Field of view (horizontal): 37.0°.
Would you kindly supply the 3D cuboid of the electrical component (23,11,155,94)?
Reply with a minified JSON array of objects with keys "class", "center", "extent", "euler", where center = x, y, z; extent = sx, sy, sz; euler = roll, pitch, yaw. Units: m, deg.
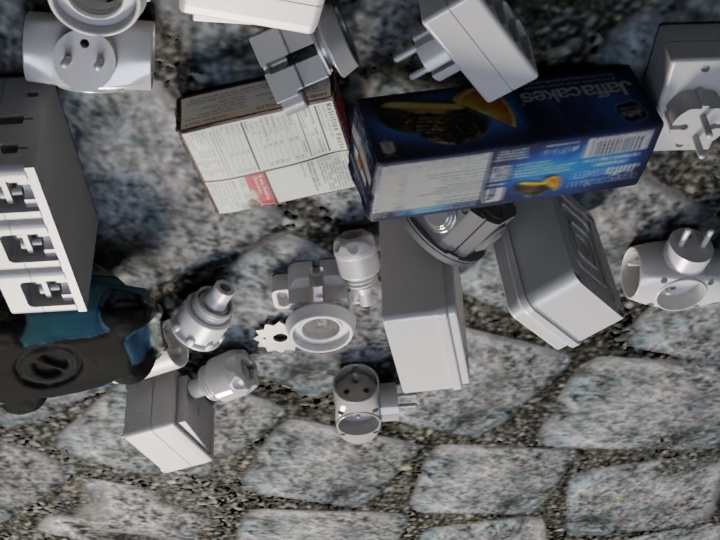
[{"class":"electrical component","center":[-0.166,-0.130,0.657],"extent":[0.077,0.079,0.044],"euler":[3,109,-9]}]

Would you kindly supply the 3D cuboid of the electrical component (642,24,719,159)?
[{"class":"electrical component","center":[0.223,-0.109,0.720],"extent":[0.047,0.075,0.083],"euler":[-2,141,-2]}]

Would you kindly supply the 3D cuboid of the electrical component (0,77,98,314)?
[{"class":"electrical component","center":[-0.231,-0.049,0.742],"extent":[0.062,0.089,0.150],"euler":[-3,142,-1]}]

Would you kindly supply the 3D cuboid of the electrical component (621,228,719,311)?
[{"class":"electrical component","center":[0.263,-0.007,0.877],"extent":[0.077,0.044,0.079],"euler":[2,141,-8]}]

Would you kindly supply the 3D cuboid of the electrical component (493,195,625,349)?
[{"class":"electrical component","center":[0.145,-0.006,0.813],"extent":[0.057,0.113,0.078],"euler":[-32,134,27]}]

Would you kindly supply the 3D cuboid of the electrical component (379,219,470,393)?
[{"class":"electrical component","center":[0.050,0.024,0.845],"extent":[0.056,0.108,0.108],"euler":[-7,141,8]}]

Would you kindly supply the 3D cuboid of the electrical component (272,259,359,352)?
[{"class":"electrical component","center":[-0.033,0.031,0.887],"extent":[0.078,0.057,0.058],"euler":[-5,142,1]}]

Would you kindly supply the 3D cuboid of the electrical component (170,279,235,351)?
[{"class":"electrical component","center":[-0.126,0.034,0.894],"extent":[0.048,0.048,0.062],"euler":[19,129,-26]}]

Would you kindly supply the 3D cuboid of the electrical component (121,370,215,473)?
[{"class":"electrical component","center":[-0.172,0.145,1.013],"extent":[0.061,0.061,0.096],"euler":[-16,140,15]}]

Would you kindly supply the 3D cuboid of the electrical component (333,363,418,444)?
[{"class":"electrical component","center":[0.015,0.127,1.022],"extent":[0.079,0.044,0.077],"euler":[-4,142,-1]}]

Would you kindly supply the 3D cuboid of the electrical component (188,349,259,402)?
[{"class":"electrical component","center":[-0.127,0.099,0.975],"extent":[0.062,0.043,0.043],"euler":[-22,138,24]}]

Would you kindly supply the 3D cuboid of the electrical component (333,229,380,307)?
[{"class":"electrical component","center":[0.000,0.000,0.855],"extent":[0.035,0.035,0.061],"euler":[-9,115,6]}]

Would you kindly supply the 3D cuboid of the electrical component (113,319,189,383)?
[{"class":"electrical component","center":[-0.196,0.075,0.938],"extent":[0.081,0.043,0.043],"euler":[-18,140,17]}]

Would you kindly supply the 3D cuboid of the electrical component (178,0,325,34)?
[{"class":"electrical component","center":[-0.054,-0.177,0.620],"extent":[0.096,0.061,0.061],"euler":[7,140,-14]}]

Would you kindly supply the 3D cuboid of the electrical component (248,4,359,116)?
[{"class":"electrical component","center":[-0.034,-0.138,0.678],"extent":[0.055,0.048,0.066],"euler":[-21,105,10]}]

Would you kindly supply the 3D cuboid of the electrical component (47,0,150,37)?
[{"class":"electrical component","center":[-0.150,-0.173,0.620],"extent":[0.078,0.057,0.058],"euler":[-12,141,10]}]

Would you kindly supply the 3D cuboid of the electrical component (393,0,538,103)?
[{"class":"electrical component","center":[0.058,-0.145,0.682],"extent":[0.076,0.047,0.083],"euler":[-25,137,24]}]

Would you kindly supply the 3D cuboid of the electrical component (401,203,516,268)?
[{"class":"electrical component","center":[0.070,-0.046,0.783],"extent":[0.080,0.080,0.051],"euler":[22,129,-29]}]
